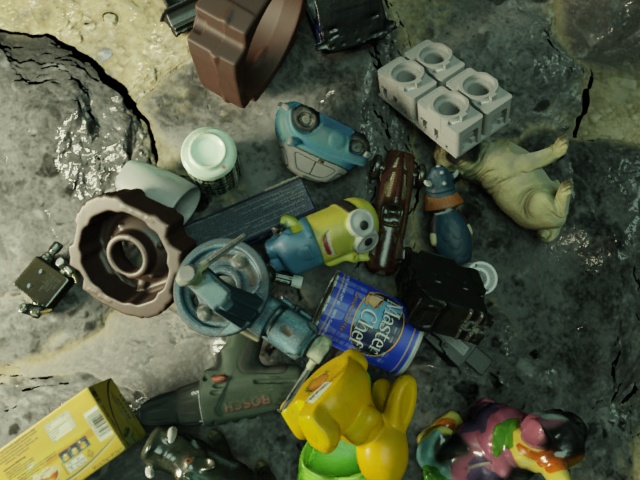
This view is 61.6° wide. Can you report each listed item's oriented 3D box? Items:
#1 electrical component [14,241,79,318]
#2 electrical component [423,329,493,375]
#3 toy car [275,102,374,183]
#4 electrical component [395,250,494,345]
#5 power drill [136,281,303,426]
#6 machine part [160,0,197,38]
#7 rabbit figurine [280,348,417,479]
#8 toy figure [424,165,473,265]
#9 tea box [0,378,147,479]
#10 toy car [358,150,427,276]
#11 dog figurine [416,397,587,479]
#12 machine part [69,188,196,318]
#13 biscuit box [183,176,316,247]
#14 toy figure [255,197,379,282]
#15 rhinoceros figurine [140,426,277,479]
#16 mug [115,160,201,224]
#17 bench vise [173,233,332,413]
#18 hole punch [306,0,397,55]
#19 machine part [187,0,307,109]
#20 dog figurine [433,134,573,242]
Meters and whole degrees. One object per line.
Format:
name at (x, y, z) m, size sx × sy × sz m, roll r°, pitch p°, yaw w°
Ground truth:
electrical component at (-0.387, 0.061, 0.763) m, size 0.078 × 0.045 × 0.102 m, roll 42°, pitch 79°, yaw 1°
electrical component at (0.211, 0.154, 0.805) m, size 0.119 × 0.047 × 0.075 m, roll 45°, pitch 80°, yaw 5°
toy car at (-0.005, -0.140, 0.815) m, size 0.161 × 0.109 × 0.103 m, roll 26°, pitch 101°, yaw -12°
electrical component at (0.169, 0.071, 0.751) m, size 0.115 × 0.134 × 0.058 m, roll 16°, pitch 124°, yaw -13°
power drill at (-0.137, 0.154, 0.755) m, size 0.232 × 0.086 × 0.207 m, roll 0°, pitch 76°, yaw -5°
machine part at (-0.235, -0.399, 0.858) m, size 0.084 × 0.039 × 0.138 m, roll -28°, pitch 95°, yaw -5°
rabbit figurine at (0.055, 0.241, 0.710) m, size 0.162 × 0.122 × 0.173 m, roll -39°, pitch 92°, yaw -33°
toy figure at (0.191, -0.037, 0.821) m, size 0.064 × 0.058 × 0.154 m, roll -16°, pitch 93°, yaw -38°
tea box at (-0.330, 0.271, 0.704) m, size 0.170 × 0.068 × 0.098 m, roll -34°, pitch 84°, yaw 3°
toy car at (0.110, -0.045, 0.828) m, size 0.089 × 0.053 × 0.202 m, roll 13°, pitch 80°, yaw 0°
dog figurine at (0.236, 0.276, 0.700) m, size 0.192 × 0.219 × 0.108 m, roll -21°, pitch 80°, yaw -10°
machine part at (-0.256, 0.018, 0.739) m, size 0.180 × 0.056 × 0.179 m, roll 5°, pitch 108°, yaw 14°
biscuit box at (-0.110, -0.025, 0.798) m, size 0.203 × 0.059 × 0.063 m, roll -23°, pitch 85°, yaw -10°
toy figure at (-0.003, -0.005, 0.759) m, size 0.180 × 0.082 × 0.089 m, roll -20°, pitch 51°, yaw -3°
rhinoceros figurine at (-0.146, 0.308, 0.707) m, size 0.190 × 0.112 × 0.073 m, roll 34°, pitch 91°, yaw -7°
mug at (-0.247, -0.060, 0.787) m, size 0.107 × 0.081 × 0.109 m, roll 35°, pitch 100°, yaw 8°
bench vise at (-0.092, 0.076, 0.627) m, size 0.129 × 0.240 × 0.224 m, roll -45°, pitch 73°, yaw -4°
hole punch at (0.038, -0.367, 0.868) m, size 0.142 × 0.092 × 0.115 m, roll -21°, pitch 113°, yaw -11°
machine part at (-0.100, -0.311, 0.776) m, size 0.087 × 0.201 × 0.201 m, roll 30°, pitch 79°, yaw 2°
dog figurine at (0.276, -0.082, 0.837) m, size 0.191 × 0.121 × 0.172 m, roll -3°, pitch 77°, yaw 8°
